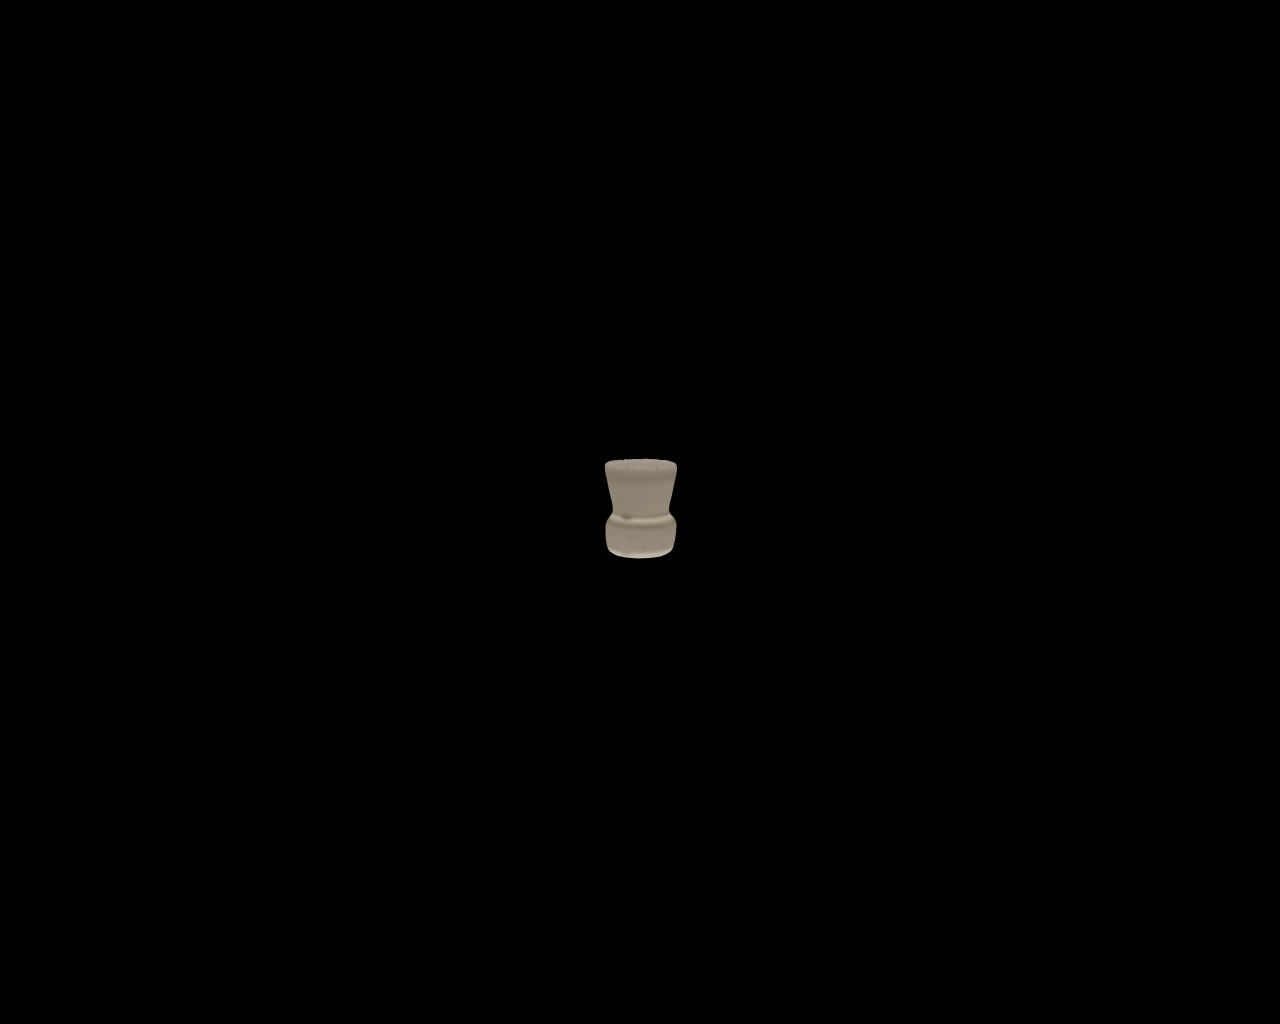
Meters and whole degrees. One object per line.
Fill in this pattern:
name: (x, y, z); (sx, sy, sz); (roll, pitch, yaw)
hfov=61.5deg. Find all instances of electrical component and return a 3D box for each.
electrical component: (0.001, -0.003, 0.650); (0.045, 0.055, 0.045); (0, 10, 0)
